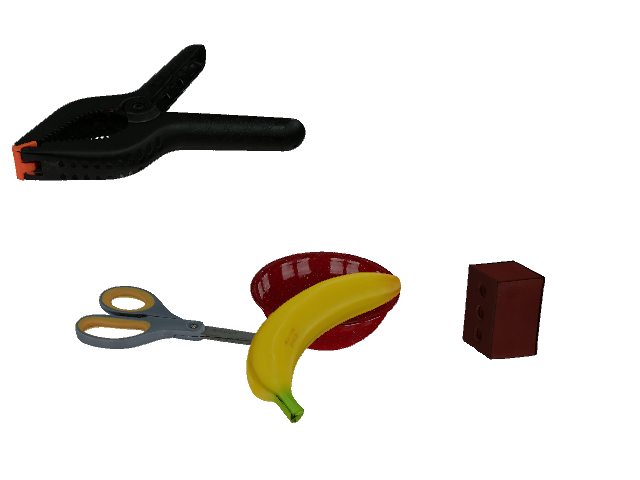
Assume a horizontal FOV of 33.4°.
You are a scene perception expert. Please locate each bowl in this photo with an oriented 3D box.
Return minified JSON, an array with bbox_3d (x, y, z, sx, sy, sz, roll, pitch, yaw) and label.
[{"bbox_3d":[0.005,0.072,1.160,0.162,0.055,0.162,1,28,-1],"label":"bowl"}]

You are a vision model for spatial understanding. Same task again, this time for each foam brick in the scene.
[{"bbox_3d":[0.167,0.063,0.981,0.051,0.078,0.053,-6,18,-23],"label":"foam brick"}]

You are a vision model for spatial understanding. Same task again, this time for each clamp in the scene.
[{"bbox_3d":[-0.128,-0.085,0.812,0.209,0.036,0.165,-27,45,-33],"label":"clamp"}]

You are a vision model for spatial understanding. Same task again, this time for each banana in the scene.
[{"bbox_3d":[-0.005,0.070,0.817,0.070,0.037,0.197,30,39,11],"label":"banana"}]

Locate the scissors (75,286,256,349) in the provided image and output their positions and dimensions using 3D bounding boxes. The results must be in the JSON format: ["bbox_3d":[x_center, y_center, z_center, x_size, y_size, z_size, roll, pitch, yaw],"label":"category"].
[{"bbox_3d":[-0.128,0.073,1.007,0.201,0.016,0.096,-1,33,-8],"label":"scissors"}]
